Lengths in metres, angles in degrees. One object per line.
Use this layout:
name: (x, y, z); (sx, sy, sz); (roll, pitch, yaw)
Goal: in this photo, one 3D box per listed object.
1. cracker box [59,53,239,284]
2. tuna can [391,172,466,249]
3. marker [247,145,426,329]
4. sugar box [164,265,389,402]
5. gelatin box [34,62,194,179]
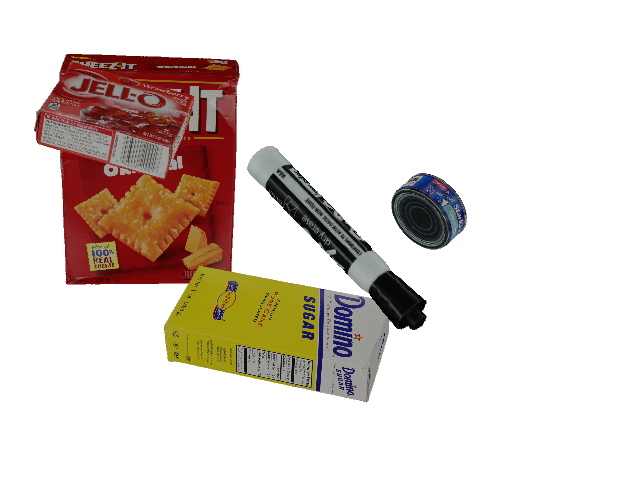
cracker box: (-0.163, -0.064, 1.022); (0.164, 0.214, 0.072); (1, 23, -8)
tuna can: (0.123, -0.033, 1.227); (0.033, 0.086, 0.086); (-40, 24, -32)
marker: (0.008, -0.001, 0.519); (0.121, 0.020, 0.020); (46, 23, 24)
sugar box: (-0.034, 0.076, 0.907); (0.176, 0.048, 0.093); (8, 36, 11)
gelatin box: (-0.135, -0.081, 0.708); (0.089, 0.030, 0.073); (16, 34, -4)
